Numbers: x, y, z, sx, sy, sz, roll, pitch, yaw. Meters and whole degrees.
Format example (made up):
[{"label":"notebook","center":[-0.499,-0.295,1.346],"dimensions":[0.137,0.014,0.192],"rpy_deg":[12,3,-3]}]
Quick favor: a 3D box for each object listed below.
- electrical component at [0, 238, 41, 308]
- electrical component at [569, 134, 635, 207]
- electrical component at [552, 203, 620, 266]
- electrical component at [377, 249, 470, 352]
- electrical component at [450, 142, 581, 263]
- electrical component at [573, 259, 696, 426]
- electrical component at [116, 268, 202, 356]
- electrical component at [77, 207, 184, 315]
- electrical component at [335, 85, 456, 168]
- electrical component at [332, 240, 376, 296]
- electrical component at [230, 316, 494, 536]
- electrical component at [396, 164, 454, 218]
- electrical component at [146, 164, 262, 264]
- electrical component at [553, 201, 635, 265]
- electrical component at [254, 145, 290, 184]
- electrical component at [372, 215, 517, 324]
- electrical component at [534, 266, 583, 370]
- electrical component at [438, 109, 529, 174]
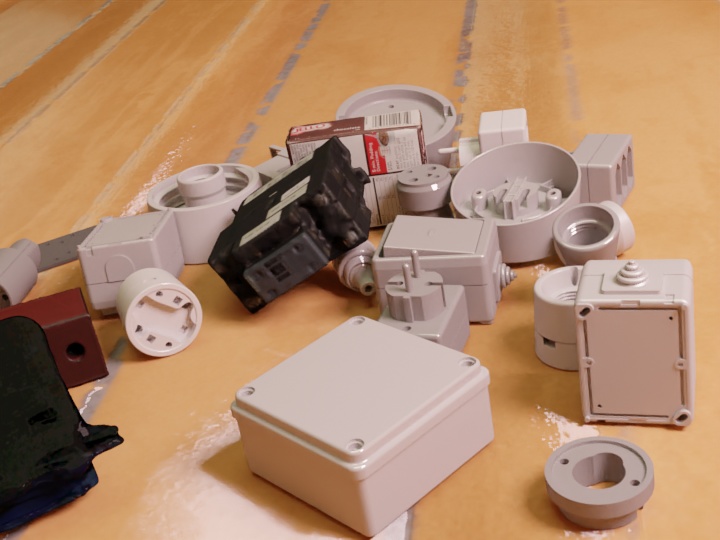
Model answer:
[{"label":"electrical component","center":[-0.290,0.005,0.887],"dimensions":[0.043,0.043,0.081],"rpy_deg":[-5,27,12]},{"label":"electrical component","center":[0.177,-0.078,0.876],"dimensions":[0.077,0.047,0.065],"rpy_deg":[5,31,28]},{"label":"electrical component","center":[0.156,-0.007,0.727],"dimensions":[0.044,0.065,0.044],"rpy_deg":[-10,45,11]},{"label":"electrical component","center":[0.037,0.025,0.695],"dimensions":[0.047,0.076,0.065],"rpy_deg":[1,29,21]},{"label":"electrical component","center":[0.120,-0.050,0.824],"dimensions":[0.099,0.064,0.099],"rpy_deg":[-8,27,4]},{"label":"electrical component","center":[0.158,0.033,0.615],"dimensions":[0.062,0.096,0.061],"rpy_deg":[-1,28,19]},{"label":"electrical component","center":[-0.148,0.029,0.780],"dimensions":[0.055,0.055,0.047],"rpy_deg":[-20,25,-18]},{"label":"electrical component","center":[-0.180,-0.008,0.862],"dimensions":[0.062,0.061,0.096],"rpy_deg":[-8,19,4]},{"label":"electrical component","center":[0.033,-0.114,0.975],"dimensions":[0.108,0.060,0.108],"rpy_deg":[-2,40,2]},{"label":"electrical component","center":[0.000,0.000,0.804],"dimensions":[0.035,0.035,0.061],"rpy_deg":[-14,29,-6]},{"label":"electrical component","center":[0.002,0.084,0.615],"dimensions":[0.109,0.056,0.109],"rpy_deg":[-31,33,-35]},{"label":"electrical component","center":[0.054,-0.051,0.860],"dimensions":[0.045,0.055,0.045],"rpy_deg":[-8,27,4]},{"label":"electrical component","center":[-0.132,-0.057,0.931],"dimensions":[0.108,0.060,0.108],"rpy_deg":[-8,27,4]},{"label":"electrical component","center":[0.170,-0.023,0.784],"dimensions":[0.046,0.040,0.040],"rpy_deg":[-27,31,-18]},{"label":"electrical component","center":[-0.064,-0.082,0.977],"dimensions":[0.064,0.042,0.081],"rpy_deg":[-30,32,-29]},{"label":"electrical component","center":[0.062,-0.003,0.757],"dimensions":[0.096,0.061,0.061],"rpy_deg":[-2,28,16]},{"label":"electrical component","center":[0.137,0.029,0.684],"dimensions":[0.055,0.047,0.055],"rpy_deg":[-8,27,4]},{"label":"electrical component","center":[0.105,-0.096,0.916],"dimensions":[0.077,0.065,0.047],"rpy_deg":[-4,28,12]}]
